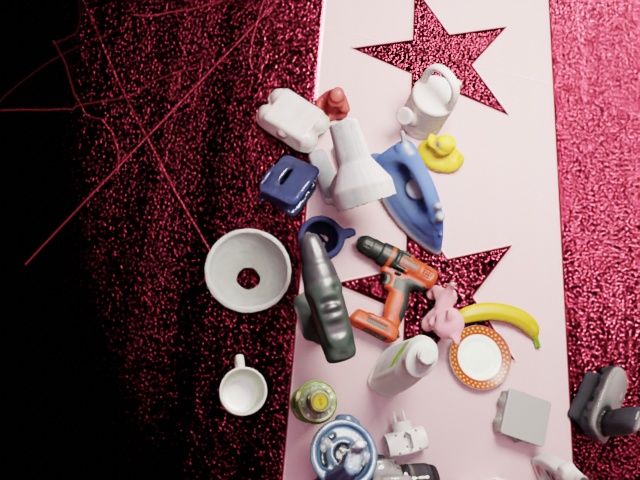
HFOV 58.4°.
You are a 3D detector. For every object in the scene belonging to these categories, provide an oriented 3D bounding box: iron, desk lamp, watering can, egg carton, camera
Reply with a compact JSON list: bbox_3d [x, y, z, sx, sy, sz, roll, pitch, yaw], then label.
[{"bbox_3d":[0.206,-0.100,1.190,0.119,0.141,0.258,-24,78,-13],"label":"iron"},{"bbox_3d":[0.056,-0.136,1.144,0.118,0.213,0.203,-18,76,-12],"label":"desk lamp"},{"bbox_3d":[0.238,-0.296,1.226,0.101,0.194,0.173,31,72,3],"label":"watering can"},{"bbox_3d":[-0.059,-0.258,1.241,0.150,0.069,0.107,32,72,3],"label":"egg carton"},{"bbox_3d":[0.150,0.462,1.035,0.137,0.100,0.143,-2,73,-8],"label":"camera"}]

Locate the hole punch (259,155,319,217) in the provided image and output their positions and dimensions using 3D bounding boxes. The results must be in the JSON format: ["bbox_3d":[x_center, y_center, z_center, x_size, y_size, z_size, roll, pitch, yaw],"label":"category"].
[{"bbox_3d":[-0.067,-0.118,1.187,0.101,0.091,0.109,33,72,3],"label":"hole punch"}]

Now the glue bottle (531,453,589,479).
[{"bbox_3d":[0.449,0.434,1.044,0.037,0.173,0.078,-23,77,-13],"label":"glue bottle"}]

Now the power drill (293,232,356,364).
[{"bbox_3d":[0.001,0.118,1.063,0.076,0.208,0.229,-16,76,-11],"label":"power drill"}]

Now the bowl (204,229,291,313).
[{"bbox_3d":[-0.142,0.066,1.130,0.167,0.074,0.167,2,73,-7],"label":"bowl"}]

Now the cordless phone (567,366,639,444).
[{"bbox_3d":[0.572,0.312,1.090,0.094,0.185,0.148,28,72,2],"label":"cordless phone"}]

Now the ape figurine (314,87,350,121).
[{"bbox_3d":[0.031,-0.303,1.255,0.078,0.092,0.076,26,72,1],"label":"ape figurine"}]

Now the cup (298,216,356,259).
[{"bbox_3d":[0.011,0.004,1.158,0.118,0.095,0.091,-13,75,-11],"label":"cup"}]

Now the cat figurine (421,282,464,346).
[{"bbox_3d":[0.251,0.145,1.135,0.067,0.117,0.128,13,72,-3],"label":"cat figurine"}]

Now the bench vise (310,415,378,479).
[{"bbox_3d":[0.044,0.406,0.976,0.121,0.219,0.207,2,73,-6],"label":"bench vise"}]

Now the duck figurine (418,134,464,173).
[{"bbox_3d":[0.273,-0.198,1.258,0.104,0.086,0.077,26,72,1],"label":"duck figurine"}]
